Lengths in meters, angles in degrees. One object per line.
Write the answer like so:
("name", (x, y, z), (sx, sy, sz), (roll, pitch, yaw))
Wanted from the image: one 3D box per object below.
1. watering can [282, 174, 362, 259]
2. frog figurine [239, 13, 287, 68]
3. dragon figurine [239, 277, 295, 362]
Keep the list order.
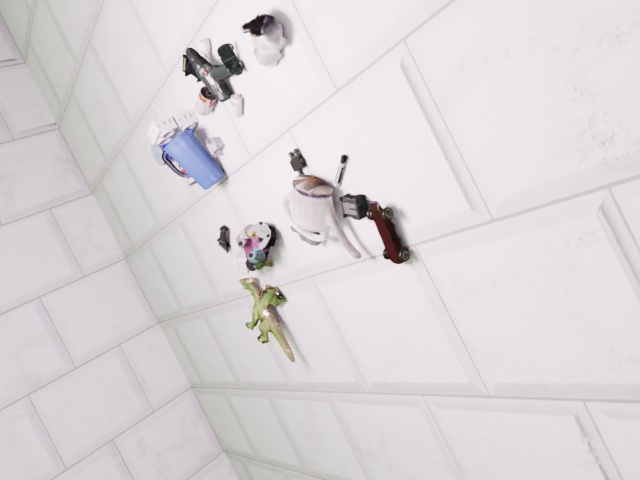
("watering can", (0.005, -0.085, 1.683), (0.351, 0.105, 0.219), (27, 130, 33))
("frog figurine", (-0.156, -0.604, 1.576), (0.138, 0.124, 0.157), (17, 161, 35))
("dragon figurine", (-0.211, 0.310, 2.206), (0.415, 0.123, 0.237), (39, 130, 27))
